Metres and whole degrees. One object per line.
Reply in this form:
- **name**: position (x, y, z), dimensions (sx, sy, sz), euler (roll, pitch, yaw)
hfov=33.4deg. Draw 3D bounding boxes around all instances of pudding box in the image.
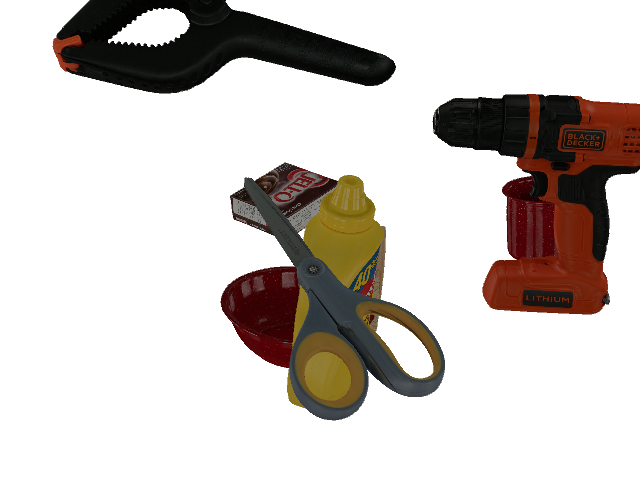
- **pudding box**: position (-0.043, -0.050, 1.330), dimensions (0.090, 0.039, 0.113), euler (21, 40, 32)

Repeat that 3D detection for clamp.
- **clamp**: position (-0.064, -0.141, 0.687), dimensions (0.210, 0.164, 0.036), euler (-25, -17, -9)

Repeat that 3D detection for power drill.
- **power drill**: position (0.181, -0.031, 0.892), dimensions (0.184, 0.188, 0.057), euler (4, 29, 5)

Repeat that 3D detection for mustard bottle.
- **mustard bottle**: position (0.013, 0.035, 0.827), dimensions (0.058, 0.192, 0.096), euler (17, 36, 17)

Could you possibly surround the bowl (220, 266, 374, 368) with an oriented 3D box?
- **bowl**: position (-0.024, 0.088, 1.122), dimensions (0.162, 0.055, 0.162), euler (3, 26, -2)

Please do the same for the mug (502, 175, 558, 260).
- **mug**: position (0.268, -0.026, 1.251), dimensions (0.117, 0.081, 0.093), euler (-22, 29, -37)

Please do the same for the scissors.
- **scissors**: position (-0.014, 0.035, 0.643), dimensions (0.096, 0.016, 0.202), euler (-35, 56, -27)

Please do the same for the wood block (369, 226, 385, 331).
- **wood block**: position (0.051, 0.053, 1.648), dimensions (0.091, 0.090, 0.206), euler (3, 23, 5)
